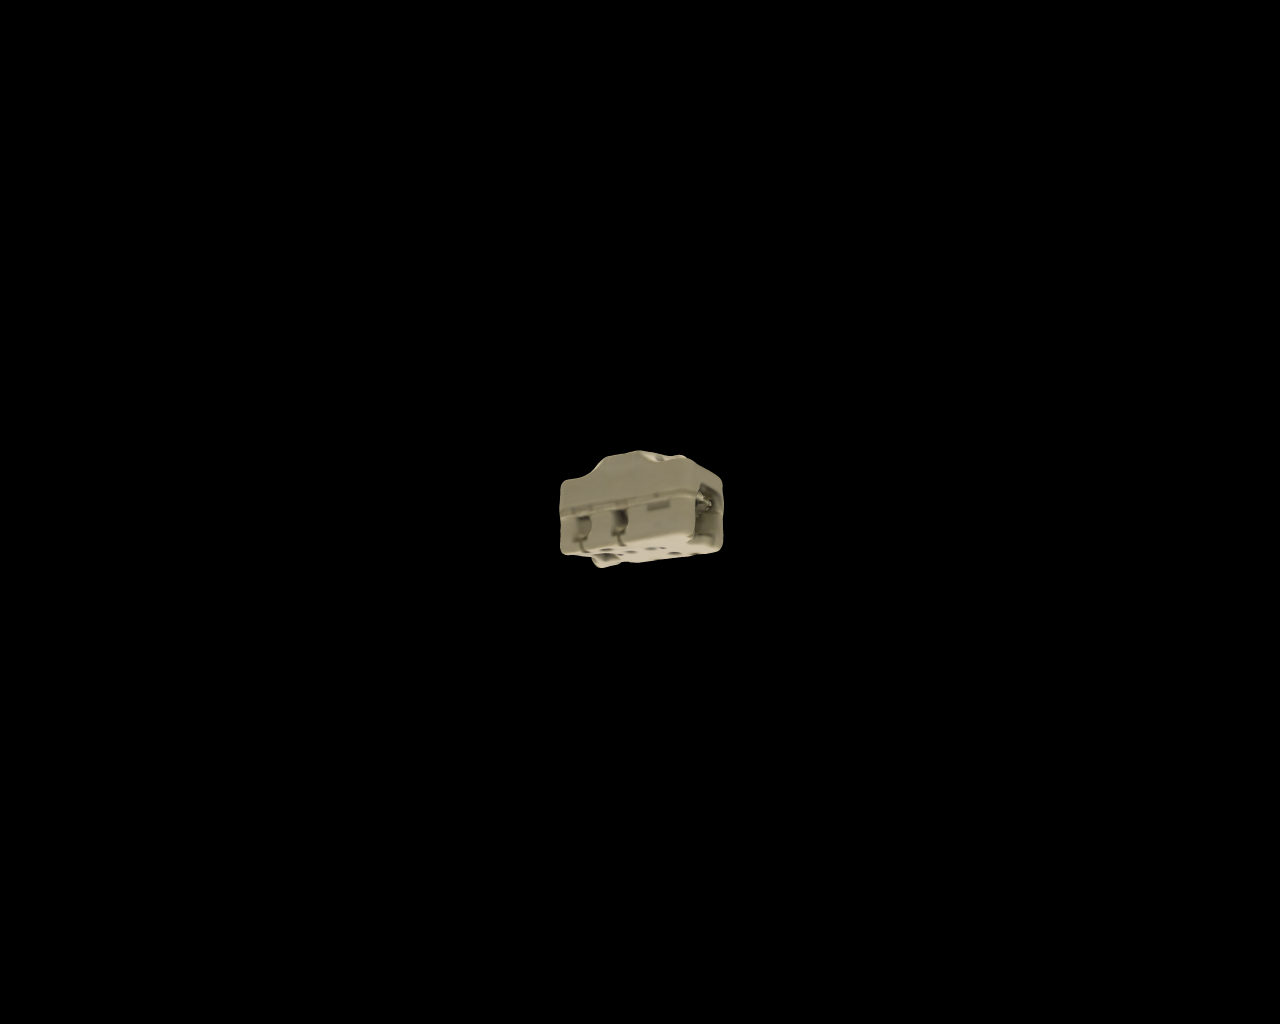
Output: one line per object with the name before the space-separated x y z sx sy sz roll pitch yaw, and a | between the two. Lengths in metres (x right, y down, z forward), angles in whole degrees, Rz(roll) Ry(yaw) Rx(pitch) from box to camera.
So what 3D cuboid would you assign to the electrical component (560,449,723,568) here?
electrical component | 0.001 -0.003 0.650 0.089 0.056 0.050 -9 -19 29
